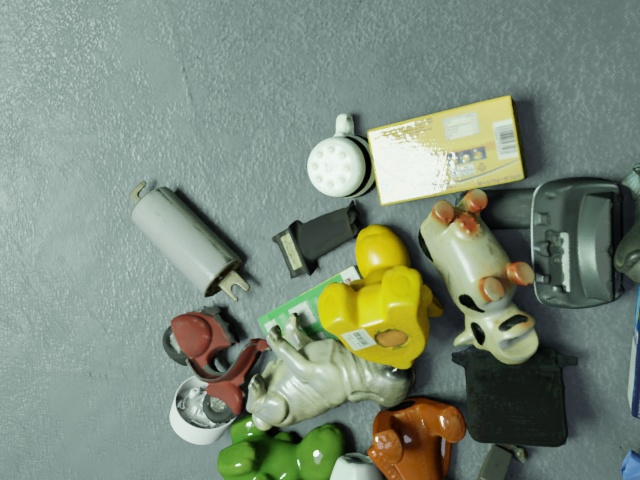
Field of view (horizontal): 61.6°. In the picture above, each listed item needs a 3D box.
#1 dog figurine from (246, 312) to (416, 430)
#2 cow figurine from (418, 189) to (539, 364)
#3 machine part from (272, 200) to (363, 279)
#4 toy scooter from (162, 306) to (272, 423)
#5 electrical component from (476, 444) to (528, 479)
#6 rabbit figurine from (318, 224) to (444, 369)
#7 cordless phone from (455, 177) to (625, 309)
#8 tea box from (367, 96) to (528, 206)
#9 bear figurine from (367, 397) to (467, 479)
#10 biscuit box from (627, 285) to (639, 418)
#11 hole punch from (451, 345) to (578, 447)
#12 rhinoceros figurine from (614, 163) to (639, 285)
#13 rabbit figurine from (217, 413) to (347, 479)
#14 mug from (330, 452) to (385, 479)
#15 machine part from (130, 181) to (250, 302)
[{"bbox_3d":[0.014,0.201,0.706,0.191,0.121,0.172,22,111,13],"label":"dog figurine"},{"bbox_3d":[0.179,0.052,0.616,0.085,0.127,0.195,-25,77,-18],"label":"cow figurine"},{"bbox_3d":[-0.002,-0.002,0.738,0.139,0.039,0.084,-30,77,30],"label":"machine part"},{"bbox_3d":[-0.146,0.164,0.802,0.135,0.075,0.184,-42,67,6],"label":"toy scooter"},{"bbox_3d":[0.219,0.294,0.659,0.045,0.102,0.078,22,130,23],"label":"electrical component"},{"bbox_3d":[0.088,0.058,0.658,0.122,0.173,0.162,-29,130,25],"label":"rabbit figurine"},{"bbox_3d":[0.246,0.004,0.622,0.184,0.089,0.146,1,100,35],"label":"cordless phone"},{"bbox_3d":[0.151,-0.102,0.641,0.170,0.068,0.098,-7,94,25],"label":"tea box"},{"bbox_3d":[0.133,0.306,0.678,0.120,0.132,0.195,-14,85,-6],"label":"bear figurine"},{"bbox_3d":[0.375,0.091,0.577,0.063,0.059,0.202,5,100,24],"label":"biscuit box"},{"bbox_3d":[0.237,0.189,0.647,0.142,0.092,0.116,-5,63,26],"label":"hole punch"},{"bbox_3d":[0.352,-0.036,0.524,0.112,0.073,0.190,17,69,40],"label":"rhinoceros figurine"},{"bbox_3d":[-0.039,0.326,0.764,0.170,0.121,0.159,-17,95,10],"label":"rabbit figurine"},{"bbox_3d":[0.057,0.345,0.726,0.081,0.109,0.107,1,88,45],"label":"mug"},{"bbox_3d":[-0.200,0.002,0.803,0.243,0.079,0.079,42,111,11],"label":"machine part"}]
